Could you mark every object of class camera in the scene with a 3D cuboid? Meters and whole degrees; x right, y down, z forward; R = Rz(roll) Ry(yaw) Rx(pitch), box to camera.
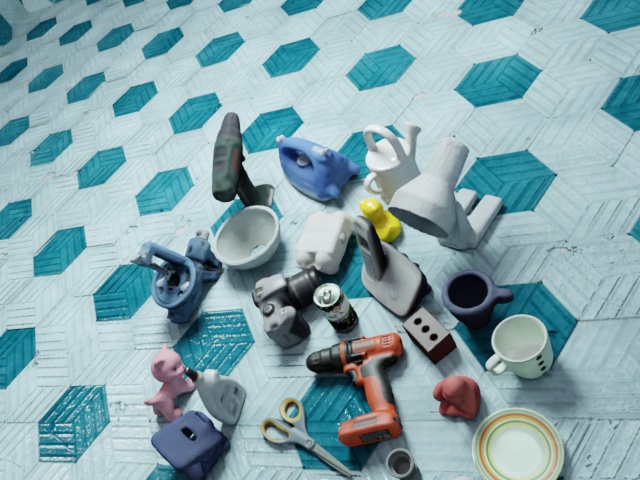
[{"bbox_3d":[-0.057,0.118,1.147,0.137,0.101,0.143,-28,46,4],"label":"camera"}]

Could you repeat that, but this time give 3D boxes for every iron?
[{"bbox_3d":[-0.036,-0.195,1.364,0.257,0.142,0.119,26,69,39],"label":"iron"}]

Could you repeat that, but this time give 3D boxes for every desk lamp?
[{"bbox_3d":[0.235,-0.073,1.075,0.117,0.214,0.203,21,66,38],"label":"desk lamp"}]

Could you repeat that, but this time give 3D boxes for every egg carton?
[{"bbox_3d":[0.011,0.004,1.227,0.107,0.070,0.150,2,55,28],"label":"egg carton"}]

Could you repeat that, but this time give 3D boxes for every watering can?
[{"bbox_3d":[0.151,-0.178,1.217,0.100,0.195,0.173,5,56,30],"label":"watering can"}]

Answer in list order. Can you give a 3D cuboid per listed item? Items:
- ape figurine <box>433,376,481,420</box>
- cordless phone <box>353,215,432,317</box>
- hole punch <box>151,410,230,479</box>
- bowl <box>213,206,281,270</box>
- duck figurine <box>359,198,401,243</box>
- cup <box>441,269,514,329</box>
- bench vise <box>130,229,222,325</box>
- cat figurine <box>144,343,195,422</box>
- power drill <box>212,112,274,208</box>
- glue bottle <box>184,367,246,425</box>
[{"bbox_3d":[0.217,0.244,0.909,0.076,0.092,0.077,-38,46,-5],"label":"ape figurine"},{"bbox_3d":[0.122,0.043,1.058,0.094,0.186,0.147,-44,47,-11],"label":"cordless phone"},{"bbox_3d":[-0.236,0.366,1.043,0.108,0.091,0.101,25,68,39],"label":"hole punch"},{"bbox_3d":[-0.155,0.007,1.306,0.167,0.075,0.167,-14,49,17],"label":"bowl"},{"bbox_3d":[0.120,-0.048,1.202,0.077,0.086,0.104,-40,46,-7],"label":"duck figurine"},{"bbox_3d":[0.276,0.111,0.986,0.117,0.095,0.092,-3,53,25],"label":"cup"},{"bbox_3d":[-0.322,0.051,1.255,0.121,0.220,0.207,-10,50,20],"label":"bench vise"},{"bbox_3d":[-0.306,0.277,1.133,0.067,0.118,0.128,5,56,30],"label":"cat figurine"},{"bbox_3d":[-0.189,-0.161,1.368,0.075,0.209,0.229,-10,50,20],"label":"power drill"},{"bbox_3d":[-0.196,0.272,1.042,0.037,0.174,0.078,-1,54,27],"label":"glue bottle"}]
